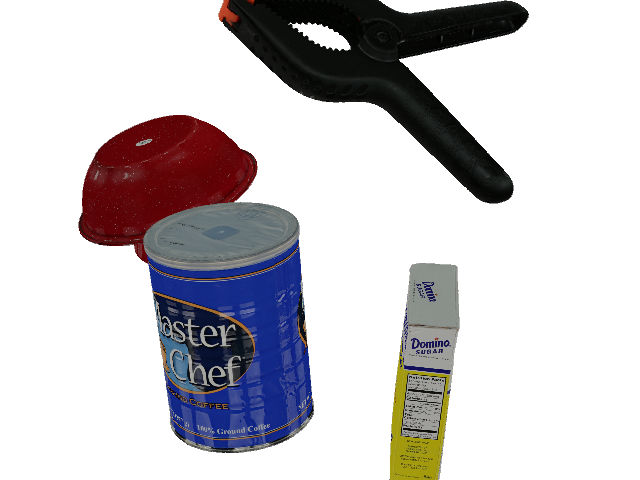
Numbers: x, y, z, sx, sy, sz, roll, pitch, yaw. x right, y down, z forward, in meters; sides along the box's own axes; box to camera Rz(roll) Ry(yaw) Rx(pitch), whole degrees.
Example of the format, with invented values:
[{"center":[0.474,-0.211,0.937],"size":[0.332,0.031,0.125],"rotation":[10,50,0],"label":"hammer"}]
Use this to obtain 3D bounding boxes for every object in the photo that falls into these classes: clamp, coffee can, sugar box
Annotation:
[{"center":[0.038,-0.110,0.675],"size":[0.209,0.164,0.036],"rotation":[12,-34,-13],"label":"clamp"},{"center":[-0.060,0.057,0.725],"size":[0.103,0.140,0.103],"rotation":[-4,22,1],"label":"coffee can"},{"center":[0.085,0.116,0.888],"size":[0.048,0.176,0.093],"rotation":[3,31,5],"label":"sugar box"}]

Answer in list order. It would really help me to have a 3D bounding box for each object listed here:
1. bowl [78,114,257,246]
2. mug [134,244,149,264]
[{"center":[-0.137,-0.061,0.897],"size":[0.162,0.055,0.162],"rotation":[-15,28,8],"label":"bowl"},{"center":[-0.159,-0.029,1.138],"size":[0.093,0.081,0.117],"rotation":[-2,29,-12],"label":"mug"}]
